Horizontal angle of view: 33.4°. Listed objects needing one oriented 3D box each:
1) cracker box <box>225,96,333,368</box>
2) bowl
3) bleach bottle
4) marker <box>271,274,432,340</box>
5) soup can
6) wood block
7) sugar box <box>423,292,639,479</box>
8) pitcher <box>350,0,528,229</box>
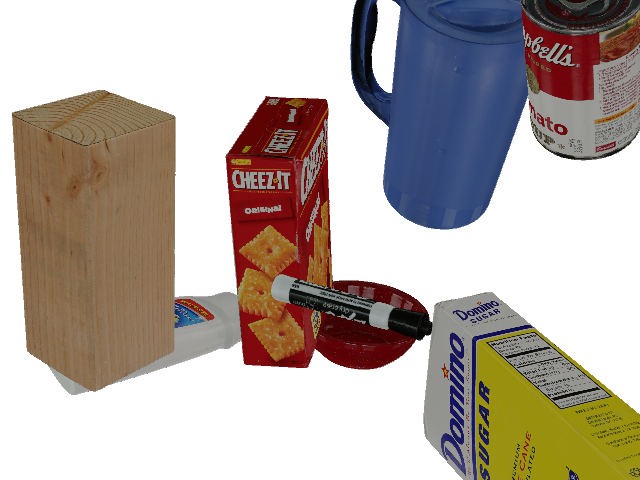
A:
[{"bbox_3d":[-0.032,-0.011,1.020,0.072,0.214,0.164,3,26,9],"label":"cracker box"},{"bbox_3d":[0.047,0.106,1.267,0.162,0.055,0.162,4,24,-2],"label":"bowl"},{"bbox_3d":[-0.182,0.102,1.216,0.250,0.068,0.103,-13,32,-30],"label":"bleach bottle"},{"bbox_3d":[0.021,0.046,0.734,0.121,0.020,0.020,14,6,28],"label":"marker"},{"bbox_3d":[0.153,-0.105,0.616,0.068,0.068,0.102,0,-39,15],"label":"soup can"},{"bbox_3d":[-0.175,-0.001,0.837,0.090,0.206,0.090,23,32,34],"label":"wood block"},{"bbox_3d":[0.114,0.107,0.545,0.048,0.093,0.176,-11,28,-25],"label":"sugar box"},{"bbox_3d":[0.114,-0.131,0.975,0.144,0.149,0.243,-15,-39,-20],"label":"pitcher"}]
